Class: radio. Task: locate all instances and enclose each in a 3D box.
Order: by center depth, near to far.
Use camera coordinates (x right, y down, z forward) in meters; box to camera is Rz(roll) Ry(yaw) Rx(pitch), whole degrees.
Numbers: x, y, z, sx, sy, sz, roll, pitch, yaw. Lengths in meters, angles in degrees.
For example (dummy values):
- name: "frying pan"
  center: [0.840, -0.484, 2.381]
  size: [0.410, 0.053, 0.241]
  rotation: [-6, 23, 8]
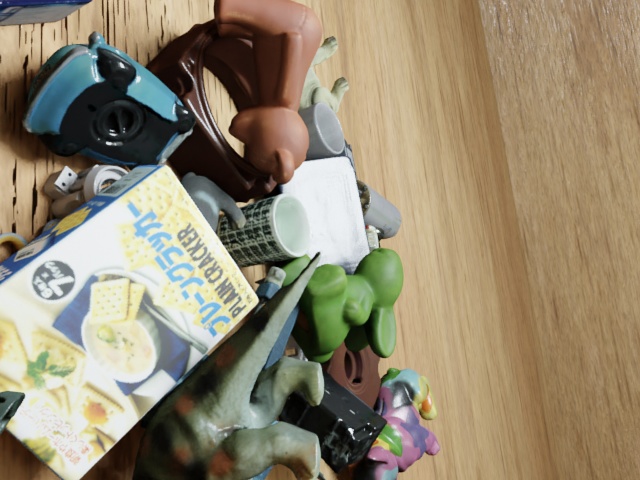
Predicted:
- name: "radio"
  center: [-0.002, -0.002, 0.789]
  size: [0.131, 0.073, 0.229]
  rotation: [-8, 84, -28]

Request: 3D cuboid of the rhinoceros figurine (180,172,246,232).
- name: "rhinoceros figurine"
  center: [-0.154, 0.001, 0.580]
  size: [0.112, 0.073, 0.190]
  rotation: [58, 36, -32]

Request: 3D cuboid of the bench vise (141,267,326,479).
- name: "bench vise"
  center: [-0.077, 0.150, 0.590]
  size: [0.223, 0.129, 0.240]
  rotation: [34, 67, -26]

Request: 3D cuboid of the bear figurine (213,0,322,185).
- name: "bear figurine"
  center: [-0.067, -0.167, 0.609]
  size: [0.120, 0.132, 0.195]
  rotation: [-117, -140, -76]

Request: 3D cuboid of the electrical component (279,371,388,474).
- name: "electrical component"
  center: [0.019, 0.228, 0.696]
  size: [0.058, 0.115, 0.134]
  rotation: [-58, 157, 8]

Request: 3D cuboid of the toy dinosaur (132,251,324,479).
- name: "toy dinosaur"
  center: [-0.096, 0.209, 0.454]
  size: [0.131, 0.192, 0.404]
  rotation: [105, -11, -78]

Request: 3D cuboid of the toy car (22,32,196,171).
- name: "toy car"
  center: [-0.205, -0.137, 0.521]
  size: [0.103, 0.109, 0.161]
  rotation: [53, 19, 26]

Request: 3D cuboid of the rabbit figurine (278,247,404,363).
- name: "rabbit figurine"
  center: [0.048, 0.078, 0.692]
  size: [0.170, 0.121, 0.159]
  rotation: [-24, 101, -27]

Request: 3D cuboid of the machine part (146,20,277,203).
- name: "machine part"
  center: [-0.119, -0.164, 0.690]
  size: [0.200, 0.087, 0.201]
  rotation: [56, 38, -32]

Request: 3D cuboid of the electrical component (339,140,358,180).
- name: "electrical component"
  center: [0.028, -0.139, 0.939]
  size: [0.119, 0.048, 0.074]
  rotation: [16, 63, -76]

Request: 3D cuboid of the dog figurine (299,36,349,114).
- name: "dog figurine"
  center: [-0.065, -0.243, 0.818]
  size: [0.190, 0.121, 0.172]
  rotation: [-9, 82, -46]

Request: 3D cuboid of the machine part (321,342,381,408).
- name: "machine part"
  center: [0.038, 0.198, 0.845]
  size: [0.179, 0.056, 0.179]
  rotation: [26, 59, -53]

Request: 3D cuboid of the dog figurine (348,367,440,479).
- name: "dog figurine"
  center: [0.103, 0.307, 0.865]
  size: [0.219, 0.109, 0.191]
  rotation: [13, 69, -54]

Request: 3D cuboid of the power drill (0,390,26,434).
- name: "power drill"
  center: [-0.276, 0.069, 0.287]
  size: [0.207, 0.086, 0.232]
  rotation: [36, 52, -18]

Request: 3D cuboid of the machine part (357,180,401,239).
- name: "machine part"
  center: [0.089, -0.052, 0.989]
  size: [0.243, 0.079, 0.079]
  rotation: [25, 58, -61]

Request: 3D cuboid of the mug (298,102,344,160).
- name: "mug"
  center: [-0.023, -0.153, 0.824]
  size: [0.109, 0.107, 0.080]
  rotation: [-4, 80, -63]

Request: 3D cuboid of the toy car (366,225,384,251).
- name: "toy car"
  center: [0.093, 0.043, 0.942]
  size: [0.201, 0.056, 0.073]
  rotation: [66, 17, -63]

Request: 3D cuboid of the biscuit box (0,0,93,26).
- name: "biscuit box"
  center: [-0.292, -0.214, 0.444]
  size: [0.203, 0.059, 0.062]
  rotation: [-44, 118, -56]
